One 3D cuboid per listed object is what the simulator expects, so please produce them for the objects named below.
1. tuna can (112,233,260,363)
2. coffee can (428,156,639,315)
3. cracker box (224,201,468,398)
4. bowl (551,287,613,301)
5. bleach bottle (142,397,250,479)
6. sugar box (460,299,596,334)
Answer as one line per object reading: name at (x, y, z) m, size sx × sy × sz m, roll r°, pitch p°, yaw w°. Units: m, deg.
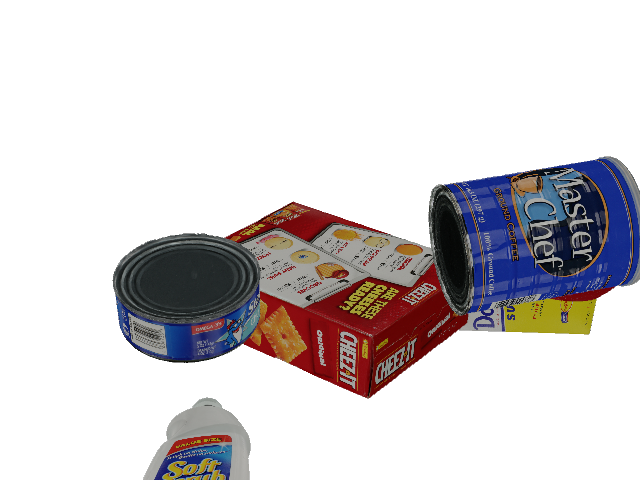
tuna can at (-0.078, 0.033, 0.629) m, size 0.086 × 0.034 × 0.086 m, roll 0°, pitch 34°, yaw 0°
coffee can at (0.166, -0.004, 0.826) m, size 0.140 × 0.103 × 0.103 m, roll -10°, pitch 1°, yaw -8°
cracker box at (0.005, 0.047, 0.968) m, size 0.214 × 0.072 × 0.163 m, roll 20°, pitch 33°, yaw 33°
bowl at (0.249, 0.022, 1.107) m, size 0.162 × 0.055 × 0.162 m, roll 5°, pitch 17°, yaw -2°
bleach bottle at (-0.110, 0.210, 0.889) m, size 0.102 × 0.068 × 0.251 m, roll -2°, pitch 24°, yaw -1°
sugar box at (0.252, 0.066, 1.324) m, size 0.176 × 0.093 × 0.048 m, roll 1°, pitch 20°, yaw -11°
